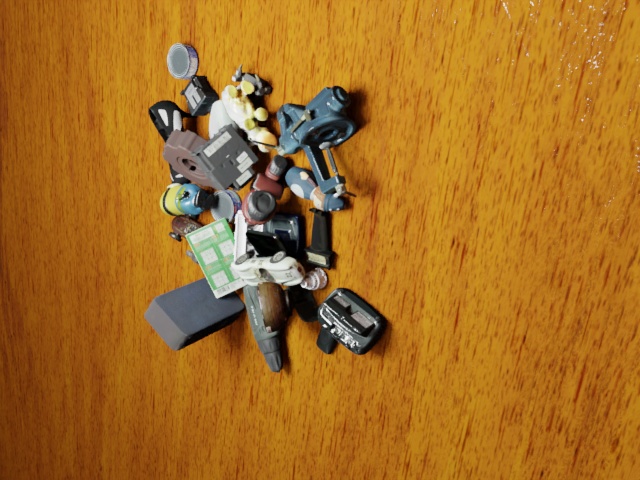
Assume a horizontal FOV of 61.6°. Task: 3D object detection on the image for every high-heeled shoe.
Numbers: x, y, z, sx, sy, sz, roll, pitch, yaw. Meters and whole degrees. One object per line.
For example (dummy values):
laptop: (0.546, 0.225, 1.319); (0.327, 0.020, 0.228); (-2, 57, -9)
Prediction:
high-heeled shoe: (-0.387, -0.231, 1.374); (0.086, 0.145, 0.248); (28, 114, 31)

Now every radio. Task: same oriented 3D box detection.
radio: (-0.307, 0.177, 1.351); (0.131, 0.229, 0.073); (47, 125, 14)

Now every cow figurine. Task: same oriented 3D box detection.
cow figurine: (-0.165, -0.271, 1.223); (0.098, 0.068, 0.167); (-3, 117, 62)

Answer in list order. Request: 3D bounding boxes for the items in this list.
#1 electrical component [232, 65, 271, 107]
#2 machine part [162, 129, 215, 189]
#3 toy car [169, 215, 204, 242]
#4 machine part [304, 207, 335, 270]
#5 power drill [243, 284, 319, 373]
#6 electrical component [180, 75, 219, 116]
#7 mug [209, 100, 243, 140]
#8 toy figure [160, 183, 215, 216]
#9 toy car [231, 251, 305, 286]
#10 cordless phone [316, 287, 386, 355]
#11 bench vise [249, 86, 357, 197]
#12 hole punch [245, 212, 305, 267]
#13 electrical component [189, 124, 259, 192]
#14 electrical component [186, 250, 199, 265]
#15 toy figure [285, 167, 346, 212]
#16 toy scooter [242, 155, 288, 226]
electrical component: (-0.161, -0.353, 1.237); (0.102, 0.045, 0.078); (42, 120, 23)
machine part: (-0.299, -0.192, 1.303); (0.180, 0.179, 0.056); (10, 64, 36)
toy car: (-0.318, -0.013, 1.406); (0.202, 0.053, 0.089); (29, 78, 32)
machine part: (-0.002, -0.004, 1.197); (0.084, 0.039, 0.138); (11, 108, 44)
power drill: (-0.088, 0.189, 1.285); (0.207, 0.086, 0.232); (-32, 77, 45)
electrical component: (-0.292, -0.343, 1.340); (0.075, 0.048, 0.119); (-37, 75, 38)
mug: (-0.230, -0.277, 1.295); (0.110, 0.081, 0.107); (4, 95, 64)
toy figure: (-0.347, -0.102, 1.378); (0.180, 0.089, 0.082); (11, 140, 46)
toy car: (-0.122, 0.069, 1.226); (0.202, 0.056, 0.073); (-5, 135, 38)
cordless phone: (0.053, 0.211, 1.187); (0.147, 0.089, 0.184); (37, 131, 25)
bench vise: (-0.007, -0.189, 1.104); (0.224, 0.129, 0.240); (-29, 72, 32)
hole punch: (-0.094, -0.002, 1.246); (0.142, 0.092, 0.115); (7, 138, 32)
electrical component: (-0.209, -0.177, 1.218); (0.134, 0.115, 0.058); (54, 163, -24)
electrical component: (-0.307, 0.047, 1.424); (0.094, 0.063, 0.021); (27, 118, 29)
toy figure: (-0.010, -0.104, 1.168); (0.155, 0.064, 0.058); (39, 96, 29)
toy scooter: (-0.133, -0.099, 1.224); (0.075, 0.184, 0.135); (28, 150, -16)
